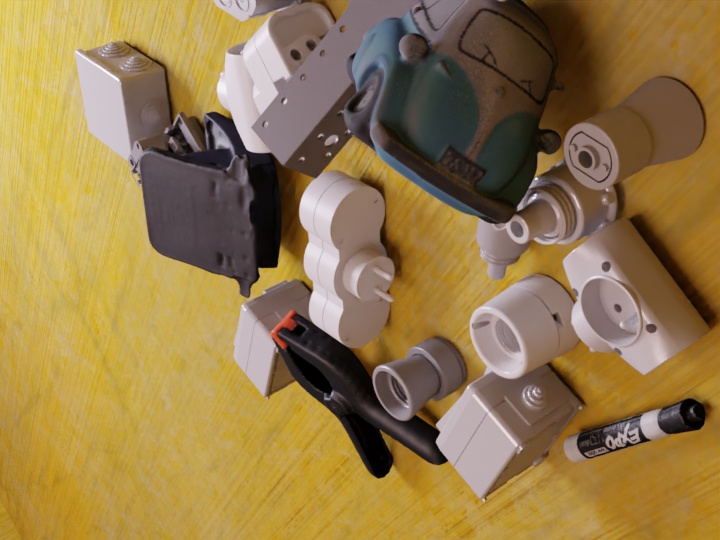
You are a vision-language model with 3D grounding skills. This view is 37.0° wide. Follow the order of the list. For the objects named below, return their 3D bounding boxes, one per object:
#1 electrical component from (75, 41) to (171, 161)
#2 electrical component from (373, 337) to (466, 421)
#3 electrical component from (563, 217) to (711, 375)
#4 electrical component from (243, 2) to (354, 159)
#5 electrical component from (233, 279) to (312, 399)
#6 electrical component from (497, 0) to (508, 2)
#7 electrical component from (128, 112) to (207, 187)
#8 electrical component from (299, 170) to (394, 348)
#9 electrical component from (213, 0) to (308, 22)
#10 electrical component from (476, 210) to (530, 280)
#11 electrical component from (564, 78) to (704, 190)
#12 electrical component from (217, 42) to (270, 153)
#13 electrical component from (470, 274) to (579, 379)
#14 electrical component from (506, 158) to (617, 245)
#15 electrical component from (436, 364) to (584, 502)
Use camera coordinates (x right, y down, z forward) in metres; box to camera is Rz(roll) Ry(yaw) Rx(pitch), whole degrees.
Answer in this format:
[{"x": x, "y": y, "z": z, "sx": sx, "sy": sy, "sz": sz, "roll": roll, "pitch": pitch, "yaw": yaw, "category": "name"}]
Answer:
[{"x": -0.221, "y": -0.160, "z": 1.015, "sx": 0.100, "sy": 0.048, "sz": 0.099, "roll": 35, "pitch": 139, "yaw": 39, "category": "electrical component"}, {"x": 0.044, "y": 0.079, "z": 0.790, "sx": 0.045, "sy": 0.055, "sz": 0.045, "roll": 36, "pitch": 139, "yaw": 38, "category": "electrical component"}, {"x": 0.145, "y": 0.022, "z": 0.606, "sx": 0.077, "sy": 0.044, "sz": 0.079, "roll": 56, "pitch": 148, "yaw": 13, "category": "electrical component"}, {"x": -0.038, "y": -0.131, "z": 0.759, "sx": 0.059, "sy": 0.054, "sz": 0.095, "roll": -27, "pitch": 90, "yaw": 59, "category": "electrical component"}, {"x": -0.072, "y": 0.062, "z": 0.945, "sx": 0.061, "sy": 0.062, "sz": 0.096, "roll": 47, "pitch": 145, "yaw": 25, "category": "electrical component"}, {"x": 0.081, "y": -0.189, "z": 0.529, "sx": 0.061, "sy": 0.062, "sz": 0.096, "roll": 40, "pitch": 142, "yaw": 34, "category": "electrical component"}, {"x": -0.172, "y": -0.102, "z": 0.973, "sx": 0.042, "sy": 0.064, "sz": 0.081, "roll": 58, "pitch": 148, "yaw": 8, "category": "electrical component"}, {"x": 0.000, "y": 0.000, "z": 0.800, "sx": 0.074, "sy": 0.052, "sz": 0.138, "roll": 31, "pitch": 137, "yaw": 42, "category": "electrical component"}, {"x": -0.072, "y": -0.216, "z": 0.749, "sx": 0.080, "sy": 0.051, "sz": 0.080, "roll": 36, "pitch": 140, "yaw": 38, "category": "electrical component"}, {"x": 0.089, "y": -0.019, "z": 0.670, "sx": 0.035, "sy": 0.035, "sz": 0.061, "roll": 42, "pitch": 145, "yaw": 32, "category": "electrical component"}, {"x": 0.134, "y": -0.066, "z": 0.537, "sx": 0.044, "sy": 0.065, "sz": 0.044, "roll": 36, "pitch": 139, "yaw": 38, "category": "electrical component"}, {"x": -0.084, "y": -0.137, "z": 0.831, "sx": 0.079, "sy": 0.044, "sz": 0.077, "roll": 23, "pitch": 131, "yaw": 48, "category": "electrical component"}, {"x": 0.103, "y": 0.037, "z": 0.678, "sx": 0.055, "sy": 0.047, "sz": 0.055, "roll": 36, "pitch": 139, "yaw": 38, "category": "electrical component"}, {"x": 0.109, "y": -0.034, "z": 0.601, "sx": 0.048, "sy": 0.062, "sz": 0.048, "roll": 35, "pitch": 139, "yaw": 38, "category": "electrical component"}, {"x": 0.098, "y": 0.097, "z": 0.717, "sx": 0.061, "sy": 0.062, "sz": 0.096, "roll": 50, "pitch": 146, "yaw": 22, "category": "electrical component"}]
